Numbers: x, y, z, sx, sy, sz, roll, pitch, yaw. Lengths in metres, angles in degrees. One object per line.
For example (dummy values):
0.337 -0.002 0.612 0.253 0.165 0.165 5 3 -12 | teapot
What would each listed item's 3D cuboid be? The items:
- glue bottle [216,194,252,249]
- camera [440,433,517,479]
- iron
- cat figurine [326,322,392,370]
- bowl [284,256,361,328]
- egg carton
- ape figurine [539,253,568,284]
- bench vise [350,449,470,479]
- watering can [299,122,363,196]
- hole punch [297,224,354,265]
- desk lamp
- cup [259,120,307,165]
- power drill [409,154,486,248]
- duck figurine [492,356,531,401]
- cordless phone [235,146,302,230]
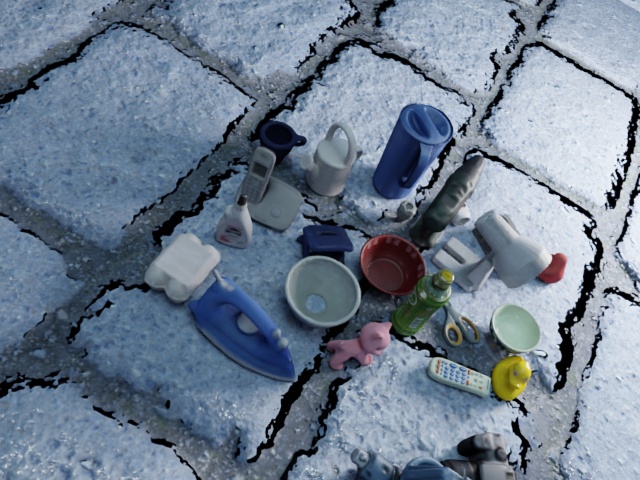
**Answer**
-0.176 -0.045 1.219 0.078 0.173 0.037 13 55 -8 | glue bottle
0.294 0.440 1.093 0.137 0.100 0.143 9 55 -11 | camera
-0.131 0.165 1.114 0.258 0.141 0.119 39 55 10 | iron
0.087 0.209 1.169 0.128 0.117 0.067 -6 60 -21 | cat figurine
-0.001 0.122 1.225 0.168 0.074 0.167 8 56 -12 | bowl
-0.283 0.056 1.183 0.107 0.069 0.150 31 54 4 | egg carton
0.588 0.064 1.440 0.078 0.092 0.076 -22 67 -28 | ape figurine
0.156 0.426 0.985 0.207 0.219 0.121 14 55 -8 | bench vise
0.032 -0.196 1.372 0.101 0.194 0.173 38 55 9 | watering can
0.012 0.005 1.297 0.109 0.091 0.101 0 58 -17 | hole punch
0.394 0.036 1.321 0.203 0.213 0.118 41 55 11 | desk lamp
-0.097 -0.231 1.415 0.118 0.095 0.091 3 57 -16 | cup
0.299 -0.081 1.372 0.075 0.208 0.230 35 54 7 | power drill
0.426 0.290 1.243 0.077 0.086 0.105 32 54 5 | duck figurine
-0.106 -0.118 1.282 0.147 0.185 0.094 24 54 -1 | cordless phone
